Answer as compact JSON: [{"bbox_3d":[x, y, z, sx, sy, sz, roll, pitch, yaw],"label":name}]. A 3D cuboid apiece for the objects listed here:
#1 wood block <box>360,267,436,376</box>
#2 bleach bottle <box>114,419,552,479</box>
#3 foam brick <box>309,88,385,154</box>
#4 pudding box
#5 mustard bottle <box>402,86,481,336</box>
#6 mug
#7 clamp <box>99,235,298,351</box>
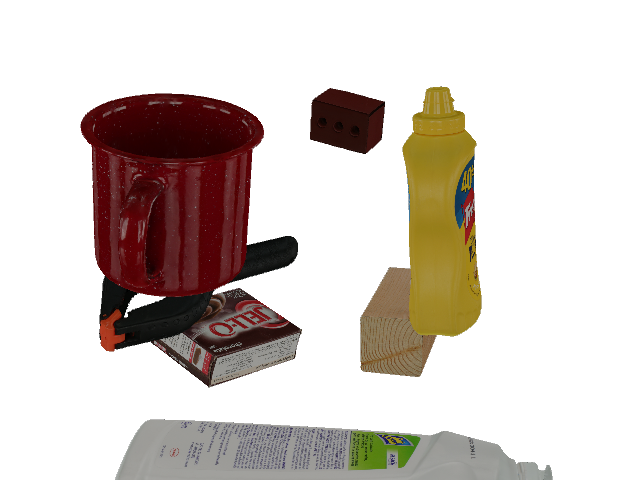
[{"bbox_3d":[0.126,0.118,1.605,0.091,0.090,0.206,4,20,14],"label":"wood block"},{"bbox_3d":[0.011,0.150,0.635,0.251,0.068,0.102,0,17,4],"label":"bleach bottle"},{"bbox_3d":[0.032,-0.145,1.288,0.078,0.053,0.051,16,32,21],"label":"foam brick"},{"bbox_3d":[-0.088,0.088,0.997,0.090,0.039,0.113,30,30,36],"label":"pudding box"},{"bbox_3d":[0.097,-0.027,0.856,0.058,0.192,0.096,1,18,18],"label":"mustard bottle"},{"bbox_3d":[-0.080,-0.018,0.552,0.093,0.081,0.117,7,28,4],"label":"mug"},{"bbox_3d":[-0.113,0.016,0.808,0.120,0.039,0.171,31,46,28],"label":"clamp"}]
